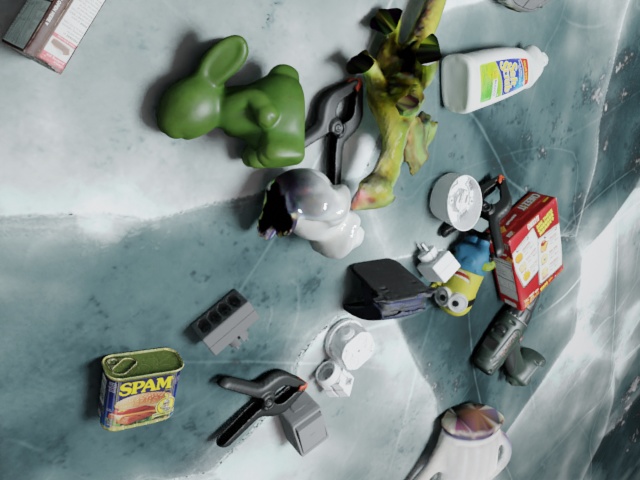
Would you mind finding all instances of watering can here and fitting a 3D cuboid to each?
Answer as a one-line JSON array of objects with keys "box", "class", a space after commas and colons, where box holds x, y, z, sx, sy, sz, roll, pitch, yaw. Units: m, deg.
[{"box": [0.311, 0.506, 1.202, 0.348, 0.221, 0.105, -6, 18, -22], "class": "watering can"}]

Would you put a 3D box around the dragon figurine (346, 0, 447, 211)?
[{"box": [0.144, -0.222, 0.807, 0.123, 0.417, 0.238, 18, -24, 25], "class": "dragon figurine"}]

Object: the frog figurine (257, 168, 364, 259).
[{"box": [0.002, -0.037, 0.734, 0.159, 0.125, 0.135, 6, -26, -32], "class": "frog figurine"}]
